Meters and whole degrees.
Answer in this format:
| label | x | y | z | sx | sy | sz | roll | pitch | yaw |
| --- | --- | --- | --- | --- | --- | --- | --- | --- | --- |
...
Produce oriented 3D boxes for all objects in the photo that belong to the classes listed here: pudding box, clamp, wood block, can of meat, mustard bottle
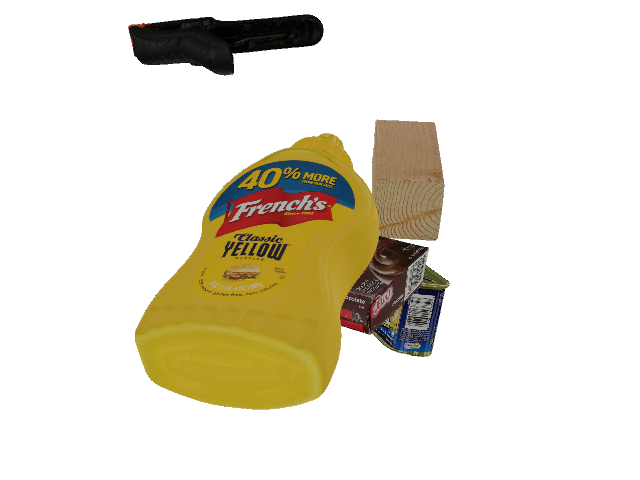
| label | x | y | z | sx | sy | sz | roll | pitch | yaw |
| --- | --- | --- | --- | --- | --- | --- | --- | --- | --- |
| pudding box | 0.024 | 0.029 | 0.859 | 0.090 | 0.039 | 0.113 | 15 | 24 | 24 |
| clamp | -0.085 | -0.163 | 0.867 | 0.120 | 0.039 | 0.172 | -17 | 25 | -40 |
| wood block | 0.120 | -0.089 | 1.503 | 0.091 | 0.090 | 0.206 | 3 | 29 | 0 |
| can of meat | 0.093 | 0.072 | 1.172 | 0.057 | 0.084 | 0.102 | 6 | 13 | -20 |
| mustard bottle | -0.020 | 0.002 | 0.573 | 0.096 | 0.058 | 0.191 | 2 | 39 | 19 |
